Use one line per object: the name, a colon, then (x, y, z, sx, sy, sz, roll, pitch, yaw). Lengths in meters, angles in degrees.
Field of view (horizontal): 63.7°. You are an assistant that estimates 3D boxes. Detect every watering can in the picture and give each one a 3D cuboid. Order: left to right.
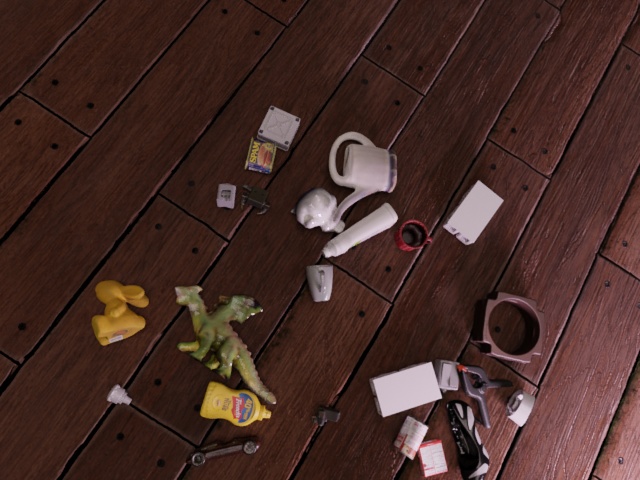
watering can: (0.137, -0.195, 1.632, 0.224, 0.102, 0.355, 7, 62, -7)

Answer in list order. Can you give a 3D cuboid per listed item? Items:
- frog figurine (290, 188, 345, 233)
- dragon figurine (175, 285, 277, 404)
frog figurine: (0.005, -0.080, 1.591, 0.160, 0.120, 0.139, 43, 55, 14)
dragon figurine: (-0.253, 0.266, 1.477, 0.410, 0.120, 0.247, 31, 66, -2)
